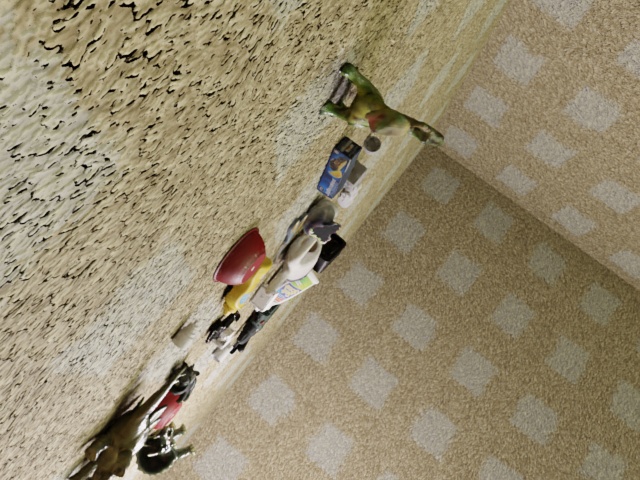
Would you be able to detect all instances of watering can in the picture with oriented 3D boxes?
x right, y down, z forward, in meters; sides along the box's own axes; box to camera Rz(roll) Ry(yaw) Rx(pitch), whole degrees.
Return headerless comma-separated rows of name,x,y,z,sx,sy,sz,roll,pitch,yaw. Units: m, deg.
watering can,-0.086,0.081,1.759,0.353,0.104,0.220,-49,173,-28

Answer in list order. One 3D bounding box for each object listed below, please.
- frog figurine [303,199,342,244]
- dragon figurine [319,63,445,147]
frog figurine,0.005,-0.084,1.673,0.134,0.122,0.163,106,-15,-48
dragon figurine,0.143,-0.249,1.066,0.120,0.244,0.414,-60,169,19
